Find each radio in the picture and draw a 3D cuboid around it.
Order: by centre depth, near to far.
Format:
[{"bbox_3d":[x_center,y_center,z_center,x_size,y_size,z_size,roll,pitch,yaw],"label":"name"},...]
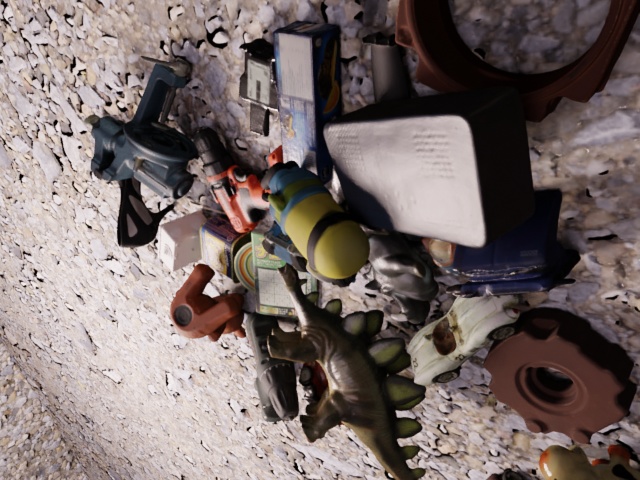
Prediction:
[{"bbox_3d":[0.103,-0.075,0.555,0.230,0.073,0.131,16,129,59],"label":"radio"}]

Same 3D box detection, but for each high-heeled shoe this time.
[{"bbox_3d":[-0.381,-0.098,0.993,0.249,0.145,0.086,47,137,0],"label":"high-heeled shoe"}]

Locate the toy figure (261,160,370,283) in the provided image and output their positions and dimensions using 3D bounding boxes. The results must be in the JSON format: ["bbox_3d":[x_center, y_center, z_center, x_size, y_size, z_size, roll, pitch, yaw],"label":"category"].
[{"bbox_3d":[-0.010,-0.027,0.657,0.180,0.082,0.089,57,171,26],"label":"toy figure"}]

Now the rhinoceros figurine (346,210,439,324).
[{"bbox_3d":[0.099,0.033,0.729,0.112,0.073,0.190,-21,112,38],"label":"rhinoceros figurine"}]

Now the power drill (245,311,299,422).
[{"bbox_3d":[-0.085,0.260,0.990,0.207,0.086,0.232,83,167,-51],"label":"power drill"}]

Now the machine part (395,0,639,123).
[{"bbox_3d":[0.177,-0.222,0.482,0.201,0.087,0.201,28,132,23],"label":"machine part"}]

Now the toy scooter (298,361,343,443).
[{"bbox_3d":[0.007,0.272,0.943,0.075,0.135,0.183,0,118,42],"label":"toy scooter"}]

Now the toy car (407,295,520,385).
[{"bbox_3d":[0.185,0.122,0.710,0.056,0.073,0.201,13,134,-24],"label":"toy car"}]

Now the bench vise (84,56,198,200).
[{"bbox_3d":[-0.278,-0.188,0.871,0.224,0.129,0.240,41,117,23],"label":"bench vise"}]

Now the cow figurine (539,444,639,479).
[{"bbox_3d":[0.375,0.333,0.687,0.195,0.127,0.085,31,132,16],"label":"cow figurine"}]

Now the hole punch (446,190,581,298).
[{"bbox_3d":[0.214,0.006,0.600,0.142,0.116,0.092,-7,107,42],"label":"hole punch"}]

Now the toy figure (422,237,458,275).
[{"bbox_3d":[0.152,-0.018,0.674,0.058,0.064,0.154,-21,110,0],"label":"toy figure"}]

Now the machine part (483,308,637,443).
[{"bbox_3d":[0.300,0.174,0.687,0.180,0.056,0.179,21,130,28],"label":"machine part"}]

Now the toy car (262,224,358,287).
[{"bbox_3d":[-0.002,-0.002,0.771,0.109,0.161,0.103,27,90,39],"label":"toy car"}]

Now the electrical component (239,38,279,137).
[{"bbox_3d":[-0.069,-0.203,0.728,0.075,0.048,0.119,23,132,26],"label":"electrical component"}]

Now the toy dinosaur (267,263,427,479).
[{"bbox_3d":[0.061,0.234,0.830,0.199,0.105,0.470,-24,102,7],"label":"toy dinosaur"}]

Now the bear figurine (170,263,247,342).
[{"bbox_3d":[-0.185,0.126,1.005,0.132,0.195,0.120,-44,70,14],"label":"bear figurine"}]

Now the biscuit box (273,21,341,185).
[{"bbox_3d":[-0.012,-0.170,0.694,0.059,0.063,0.202,19,131,28],"label":"biscuit box"}]

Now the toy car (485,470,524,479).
[{"bbox_3d":[0.349,0.445,0.843,0.202,0.053,0.089,35,125,21],"label":"toy car"}]

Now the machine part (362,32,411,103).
[{"bbox_3d":[0.083,-0.173,0.633,0.084,0.039,0.138,12,129,44],"label":"machine part"}]
